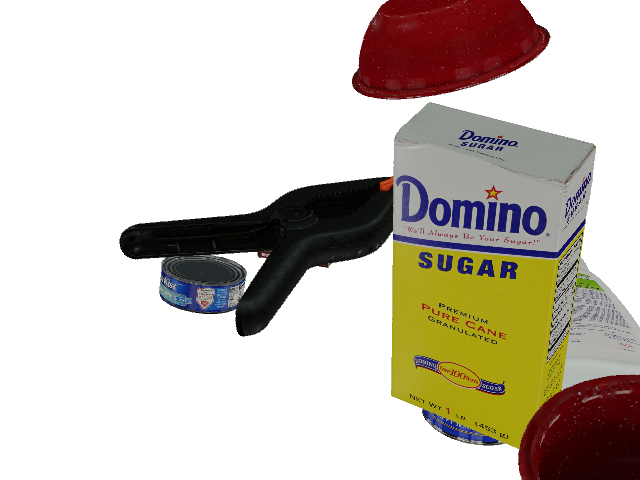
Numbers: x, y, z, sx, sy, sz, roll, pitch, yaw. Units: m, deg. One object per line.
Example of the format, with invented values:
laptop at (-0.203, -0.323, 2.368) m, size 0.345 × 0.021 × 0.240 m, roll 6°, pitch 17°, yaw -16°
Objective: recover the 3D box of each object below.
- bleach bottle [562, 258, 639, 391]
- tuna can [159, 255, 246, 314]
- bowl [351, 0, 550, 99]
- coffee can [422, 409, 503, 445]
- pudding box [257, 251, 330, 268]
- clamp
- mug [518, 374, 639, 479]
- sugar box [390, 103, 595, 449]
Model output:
bleach bottle at (0.202, 0.064, 0.846) m, size 0.102 × 0.068 × 0.250 m, roll 8°, pitch 23°, yaw 0°
tuna can at (-0.118, 0.043, 1.069) m, size 0.086 × 0.034 × 0.086 m, roll 8°, pitch 17°, yaw -3°
bowl at (0.096, -0.168, 0.848) m, size 0.162 × 0.055 × 0.162 m, roll -14°, pitch 24°, yaw 6°
coffee can at (0.158, 0.111, 1.032) m, size 0.103 × 0.140 × 0.103 m, roll 5°, pitch 23°, yaw -2°
pudding box at (-0.017, -0.008, 1.259) m, size 0.090 × 0.039 × 0.113 m, roll 8°, pitch 22°, yaw 13°
clamp at (-0.029, -0.006, 0.770) m, size 0.209 × 0.036 × 0.165 m, roll -26°, pitch 35°, yaw -37°
mug at (0.125, 0.109, 0.373) m, size 0.117 × 0.081 × 0.093 m, roll 5°, pitch 37°, yaw 8°
sugar box at (0.085, 0.023, 0.561) m, size 0.093 × 0.176 × 0.048 m, roll 18°, pitch 42°, yaw 28°
